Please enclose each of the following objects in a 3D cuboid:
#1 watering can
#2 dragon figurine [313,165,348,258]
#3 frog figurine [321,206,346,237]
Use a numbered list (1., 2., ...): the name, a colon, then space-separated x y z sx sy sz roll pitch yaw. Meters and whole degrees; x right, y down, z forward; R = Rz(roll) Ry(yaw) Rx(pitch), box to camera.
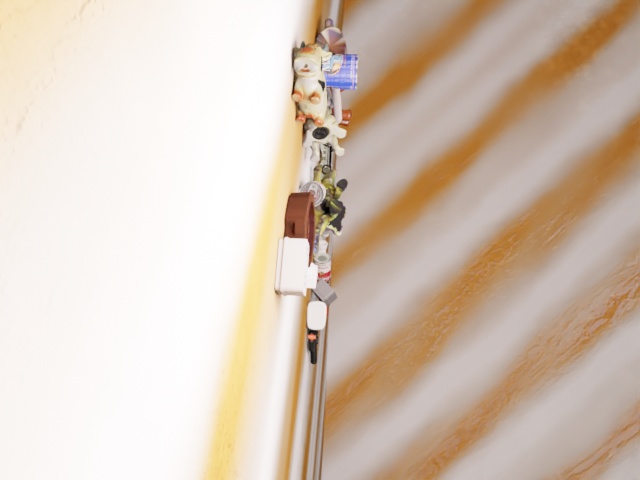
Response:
1. watering can: 0.047 -0.567 1.719 0.226 0.104 0.345 -61 145 -80
2. dragon figurine: 0.005 -0.085 1.690 0.238 0.122 0.419 103 1 -61
3. frog figurine: 0.017 -0.081 1.979 0.160 0.123 0.136 9 -73 58
